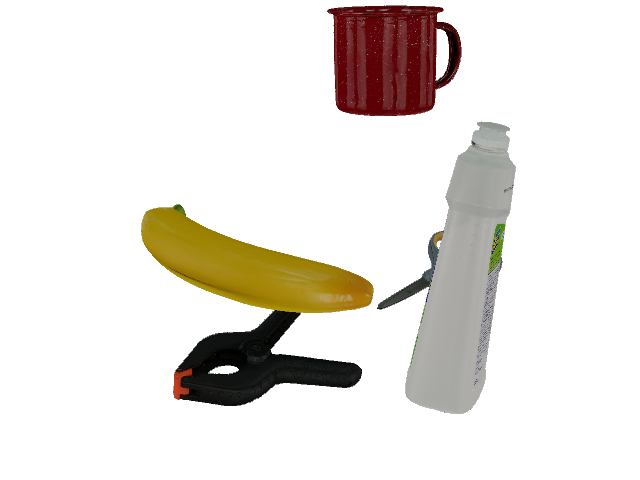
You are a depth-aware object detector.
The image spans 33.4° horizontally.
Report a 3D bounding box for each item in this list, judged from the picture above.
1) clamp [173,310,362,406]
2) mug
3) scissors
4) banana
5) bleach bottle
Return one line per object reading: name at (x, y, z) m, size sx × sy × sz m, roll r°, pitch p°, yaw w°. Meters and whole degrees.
clamp at (-0.059, 0.103, 0.992) m, size 0.171 × 0.039 × 0.120 m, roll -7°, pitch 36°, yaw -21°
mug at (0.063, -0.147, 0.867) m, size 0.117 × 0.081 × 0.093 m, roll -9°, pitch 17°, yaw -27°
scissors at (0.119, 0.030, 1.208) m, size 0.201 × 0.016 × 0.096 m, roll -11°, pitch 41°, yaw -33°
banana at (-0.058, 0.009, 0.694) m, size 0.198 × 0.037 × 0.069 m, roll 24°, pitch 38°, yaw 39°
bleach bottle at (0.129, 0.020, 0.935) m, size 0.068 × 0.251 × 0.102 m, roll 13°, pitch 19°, yaw 13°
